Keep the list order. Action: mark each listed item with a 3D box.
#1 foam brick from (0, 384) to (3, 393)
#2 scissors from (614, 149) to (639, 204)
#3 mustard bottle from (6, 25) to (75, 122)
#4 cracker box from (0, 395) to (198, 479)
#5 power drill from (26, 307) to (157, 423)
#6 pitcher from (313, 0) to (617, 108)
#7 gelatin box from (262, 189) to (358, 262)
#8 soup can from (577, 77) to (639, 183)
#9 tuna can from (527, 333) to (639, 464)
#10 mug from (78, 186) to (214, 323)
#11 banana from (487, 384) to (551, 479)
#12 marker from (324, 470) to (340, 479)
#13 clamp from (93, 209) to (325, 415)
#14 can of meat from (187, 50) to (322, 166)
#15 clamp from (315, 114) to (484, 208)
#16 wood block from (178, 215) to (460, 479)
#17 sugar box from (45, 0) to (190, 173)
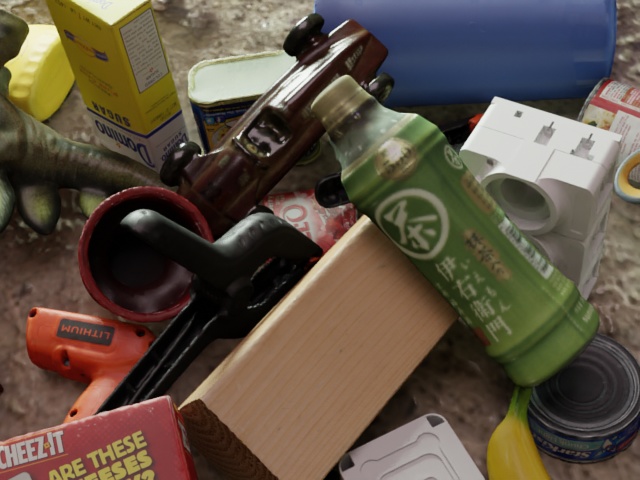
[{"bbox_3d":[-0.275,0.110,0.753,0.051,0.053,0.078,25,58,25],"label":"foam brick"},{"bbox_3d":[0.288,-0.080,0.766,0.096,0.016,0.201,25,71,34],"label":"scissors"},{"bbox_3d":[-0.323,-0.163,0.977,0.192,0.058,0.096,10,58,16],"label":"mustard bottle"},{"bbox_3d":[-0.133,0.215,0.597,0.164,0.072,0.214,-15,72,-6],"label":"cracker box"},{"bbox_3d":[-0.193,0.139,0.718,0.184,0.057,0.187,9,56,10],"label":"power drill"},{"bbox_3d":[0.114,-0.183,0.885,0.243,0.149,0.145,0,41,4],"label":"pitcher"},{"bbox_3d":[-0.005,0.001,0.819,0.073,0.030,0.089,-7,50,3],"label":"gelatin box"},{"bbox_3d":[0.255,-0.077,0.823,0.102,0.068,0.068,26,59,25],"label":"soup can"},{"bbox_3d":[0.173,0.103,0.711,0.086,0.034,0.086,-4,51,5],"label":"tuna can"},{"bbox_3d":[-0.117,0.014,0.763,0.117,0.082,0.093,3,84,-17],"label":"mug"},{"bbox_3d":[0.162,0.177,0.638,0.070,0.037,0.198,-51,61,15],"label":"banana"},{"bbox_3d":[0.005,0.197,0.667,0.020,0.020,0.121,-5,51,4],"label":"marker"},{"bbox_3d":[-0.071,0.043,0.708,0.036,0.165,0.209,31,25,26],"label":"clamp"},{"bbox_3d":[-0.054,-0.104,0.876,0.102,0.084,0.057,-8,51,1],"label":"can of meat"},{"bbox_3d":[0.077,-0.057,0.824,0.120,0.039,0.171,12,29,25],"label":"clamp"},{"bbox_3d":[0.008,0.070,0.705,0.091,0.090,0.205,45,64,-2],"label":"wood block"},{"bbox_3d":[-0.158,-0.130,0.851,0.093,0.176,0.048,34,60,30],"label":"sugar box"}]
